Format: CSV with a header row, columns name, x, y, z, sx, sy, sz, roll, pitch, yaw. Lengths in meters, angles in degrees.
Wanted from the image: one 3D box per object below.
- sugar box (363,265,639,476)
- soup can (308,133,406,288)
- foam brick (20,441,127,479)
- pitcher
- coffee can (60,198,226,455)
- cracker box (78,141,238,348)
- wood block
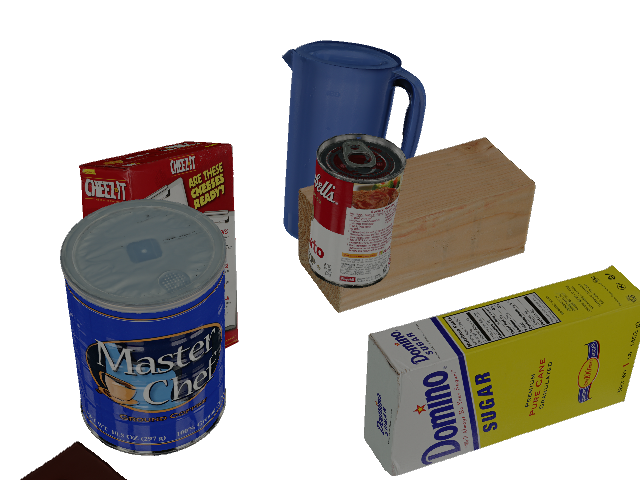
name,x,y,z,sx,sy,sz,roll,pitch,yaw
sugar box,0.115,0.082,0.669,0.176,0.093,0.048,-16,40,-20
soup can,0.027,-0.022,0.827,0.068,0.102,0.068,3,36,-3
foam brick,-0.099,0.138,0.466,0.078,0.051,0.052,27,45,35
pitcher,0.029,-0.117,1.321,0.144,0.243,0.149,-3,25,-22
coffee can,-0.113,0.058,0.707,0.103,0.140,0.103,2,40,-2
cracker box,-0.155,0.019,1.051,0.072,0.214,0.163,6,15,29
wood block,0.090,-0.017,1.024,0.205,0.090,0.091,-17,42,-21
